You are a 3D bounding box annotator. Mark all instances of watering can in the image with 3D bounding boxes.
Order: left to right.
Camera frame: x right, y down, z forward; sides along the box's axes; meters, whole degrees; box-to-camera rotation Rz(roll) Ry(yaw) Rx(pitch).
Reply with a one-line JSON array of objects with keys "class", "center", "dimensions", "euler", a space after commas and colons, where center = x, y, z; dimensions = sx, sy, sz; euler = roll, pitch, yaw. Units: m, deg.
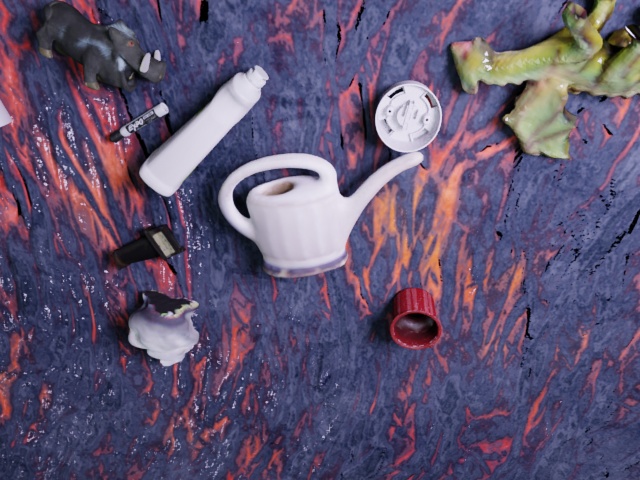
[{"class": "watering can", "center": [0.003, -0.044, 0.868], "dimensions": [0.347, 0.106, 0.220], "euler": [-4, 121, 10]}]

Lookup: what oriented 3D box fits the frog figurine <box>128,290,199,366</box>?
[{"class": "frog figurine", "center": [-0.316, 0.197, 1.040], "dimensions": [0.137, 0.124, 0.157], "euler": [5, 111, -19]}]

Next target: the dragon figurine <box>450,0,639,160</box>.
[{"class": "dragon figurine", "center": [0.388, -0.217, 0.749], "dimensions": [0.410, 0.125, 0.237], "euler": [22, 138, -4]}]
